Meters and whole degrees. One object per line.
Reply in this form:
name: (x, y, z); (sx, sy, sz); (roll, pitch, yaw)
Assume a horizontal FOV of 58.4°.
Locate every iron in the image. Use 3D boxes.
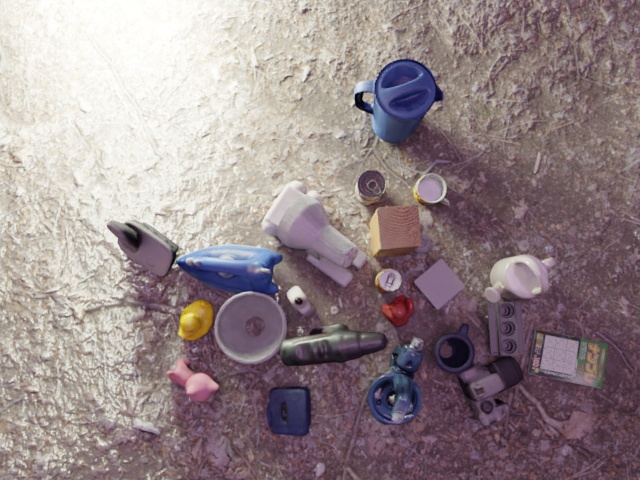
iron: (-0.221, 0.063, 1.323); (0.258, 0.141, 0.119); (6, 84, 1)

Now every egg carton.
egg carton: (-0.065, -0.064, 1.373); (0.107, 0.069, 0.150); (32, 85, 3)

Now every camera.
camera: (0.403, 0.337, 1.315); (0.137, 0.101, 0.143); (-24, 84, -2)

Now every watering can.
watering can: (0.455, 0.089, 1.294); (0.101, 0.194, 0.173); (40, 86, 4)

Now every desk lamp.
desk lamp: (0.012, 0.005, 1.293); (0.203, 0.213, 0.118); (37, 85, 4)

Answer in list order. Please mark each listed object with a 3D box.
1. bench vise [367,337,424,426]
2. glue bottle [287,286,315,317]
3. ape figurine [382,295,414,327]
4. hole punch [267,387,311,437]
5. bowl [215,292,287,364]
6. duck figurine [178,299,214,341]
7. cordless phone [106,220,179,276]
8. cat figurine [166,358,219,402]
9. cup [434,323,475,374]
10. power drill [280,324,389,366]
bench vise: (0.170, 0.315, 1.258); (0.121, 0.220, 0.207); (6, 84, 1)
glue bottle: (-0.045, 0.140, 1.300); (0.037, 0.173, 0.078); (-39, 85, -3)
ape figurine: (0.184, 0.165, 1.338); (0.078, 0.092, 0.076); (2, 84, 1)
hole punch: (-0.072, 0.395, 1.314); (0.101, 0.091, 0.109); (-3, 84, 0)
bowl: (-0.158, 0.205, 1.342); (0.167, 0.075, 0.167); (0, 84, 0)
duck figurine: (-0.295, 0.188, 1.339); (0.077, 0.086, 0.104); (31, 85, 3)
cordless phone: (-0.410, 0.012, 1.307); (0.147, 0.185, 0.094); (31, 85, 3)
cat figurine: (-0.292, 0.326, 1.308); (0.127, 0.118, 0.067); (26, 85, 3)
cup: (0.308, 0.246, 1.328); (0.091, 0.095, 0.118); (24, 85, 3)
power drill: (0.029, 0.232, 1.272); (0.229, 0.208, 0.076); (-9, 84, -1)
